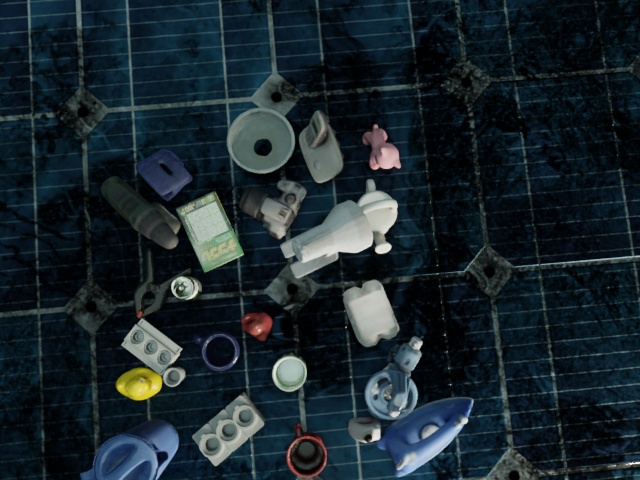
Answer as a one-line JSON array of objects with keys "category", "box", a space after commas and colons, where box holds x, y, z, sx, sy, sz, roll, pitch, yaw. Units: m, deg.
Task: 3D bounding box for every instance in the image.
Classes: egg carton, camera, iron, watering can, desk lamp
[{"category": "egg carton", "box": [0.122, 0.179, 1.396, 0.107, 0.069, 0.150, -22, 84, -3]}, {"category": "camera", "box": [-0.121, -0.093, 1.406, 0.137, 0.101, 0.143, 27, 84, 2]}, {"category": "iron", "box": [0.264, 0.450, 1.331, 0.258, 0.141, 0.118, -33, 85, -4]}, {"category": "watering can", "box": [0.136, -0.059, 1.360, 0.101, 0.194, 0.173, -31, 85, -4]}, {"category": "desk lamp", "box": [0.012, 0.005, 1.341, 0.203, 0.213, 0.118, -27, 84, -4]}]

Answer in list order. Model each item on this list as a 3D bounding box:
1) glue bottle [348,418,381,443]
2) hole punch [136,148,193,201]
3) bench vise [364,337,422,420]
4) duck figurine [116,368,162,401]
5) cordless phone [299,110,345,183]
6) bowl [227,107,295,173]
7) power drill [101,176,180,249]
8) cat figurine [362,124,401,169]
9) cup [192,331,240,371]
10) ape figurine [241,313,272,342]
[{"category": "glue bottle", "box": [0.107, 0.441, 1.314, 0.078, 0.173, 0.037, -5, 83, -1]}, {"category": "hole punch", "box": [-0.384, -0.168, 1.415, 0.101, 0.091, 0.108, -44, 86, -5]}, {"category": "bench vise", "box": [0.169, 0.318, 1.305, 0.121, 0.219, 0.207, 10, 83, 0]}, {"category": "duck figurine", "box": [-0.436, 0.345, 1.358, 0.104, 0.086, 0.077, 0, 83, -1]}, {"category": "cordless phone", "box": [0.007, -0.227, 1.382, 0.094, 0.185, 0.147, -23, 84, -3]}, {"category": "bowl", "box": [-0.145, -0.241, 1.436, 0.167, 0.074, 0.167, 0, 83, -1]}, {"category": "power drill", "box": [-0.400, -0.052, 1.343, 0.229, 0.208, 0.076, 40, 85, 4]}, {"category": "cat figurine", "box": [0.154, -0.226, 1.418, 0.067, 0.117, 0.128, -18, 84, -3]}, {"category": "cup", "box": [-0.245, 0.257, 1.367, 0.117, 0.095, 0.092, 25, 84, 2]}, {"category": "ape figurine", "box": [-0.152, 0.209, 1.376, 0.076, 0.092, 0.078, -25, 84, -3]}]
